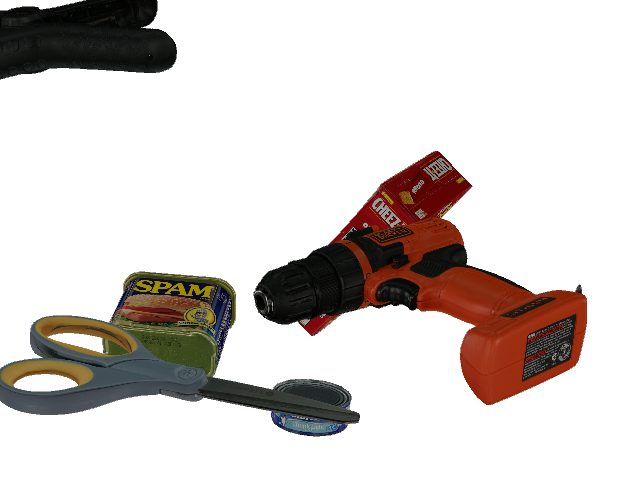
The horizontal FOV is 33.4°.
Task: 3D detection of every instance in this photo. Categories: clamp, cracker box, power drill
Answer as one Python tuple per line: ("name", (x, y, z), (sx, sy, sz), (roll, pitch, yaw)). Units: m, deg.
("clamp", (-0.171, -0.125, 0.649), (0.171, 0.039, 0.120), (-2, 22, -4))
("cracker box", (0.063, 0.001, 1.272), (0.214, 0.072, 0.164), (-48, -7, 33))
("power drill", (0.072, 0.043, 0.737), (0.184, 0.057, 0.188), (-18, 31, -34))

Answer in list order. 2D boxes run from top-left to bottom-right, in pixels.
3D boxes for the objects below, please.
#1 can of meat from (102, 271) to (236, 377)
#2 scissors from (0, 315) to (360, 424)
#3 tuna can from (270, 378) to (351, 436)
("can of meat", (-0.129, 0.074, 0.915), (0.102, 0.057, 0.084), (5, 30, 4))
("scissors", (-0.089, 0.082, 0.570), (0.202, 0.016, 0.096), (17, 29, 28))
("tuna can", (-0.011, 0.180, 1.153), (0.086, 0.034, 0.086), (5, 12, -1))
